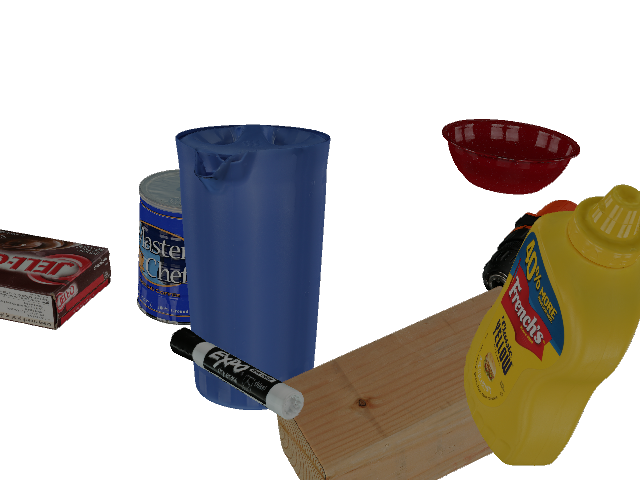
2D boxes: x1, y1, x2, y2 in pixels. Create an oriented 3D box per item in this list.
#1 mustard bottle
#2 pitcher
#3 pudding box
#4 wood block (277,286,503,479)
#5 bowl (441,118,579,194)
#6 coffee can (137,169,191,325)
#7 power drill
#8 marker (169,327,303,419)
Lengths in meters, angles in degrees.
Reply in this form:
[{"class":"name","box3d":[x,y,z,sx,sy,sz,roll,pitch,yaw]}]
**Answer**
[{"class":"mustard bottle","box3d":[0.136,0.041,0.603,0.058,0.096,0.192,4,-42,-12]},{"class":"pitcher","box3d":[-0.054,0.018,0.955,0.149,0.243,0.145,-5,17,-21]},{"class":"pudding box","box3d":[-0.244,0.030,0.883,0.114,0.039,0.090,7,24,17]},{"class":"wood block","box3d":[0.077,0.128,0.837,0.205,0.090,0.091,-22,48,-16]},{"class":"bowl","box3d":[0.220,-0.095,1.258,0.162,0.055,0.162,4,23,-2]},{"class":"coffee can","box3d":[-0.147,0.006,1.162,0.103,0.140,0.103,5,26,-2]},{"class":"power drill","box3d":[0.187,0.067,0.999,0.057,0.188,0.184,24,31,25]},{"class":"marker","box3d":[-0.057,0.083,0.689,0.020,0.020,0.121,0,16,-45]}]
